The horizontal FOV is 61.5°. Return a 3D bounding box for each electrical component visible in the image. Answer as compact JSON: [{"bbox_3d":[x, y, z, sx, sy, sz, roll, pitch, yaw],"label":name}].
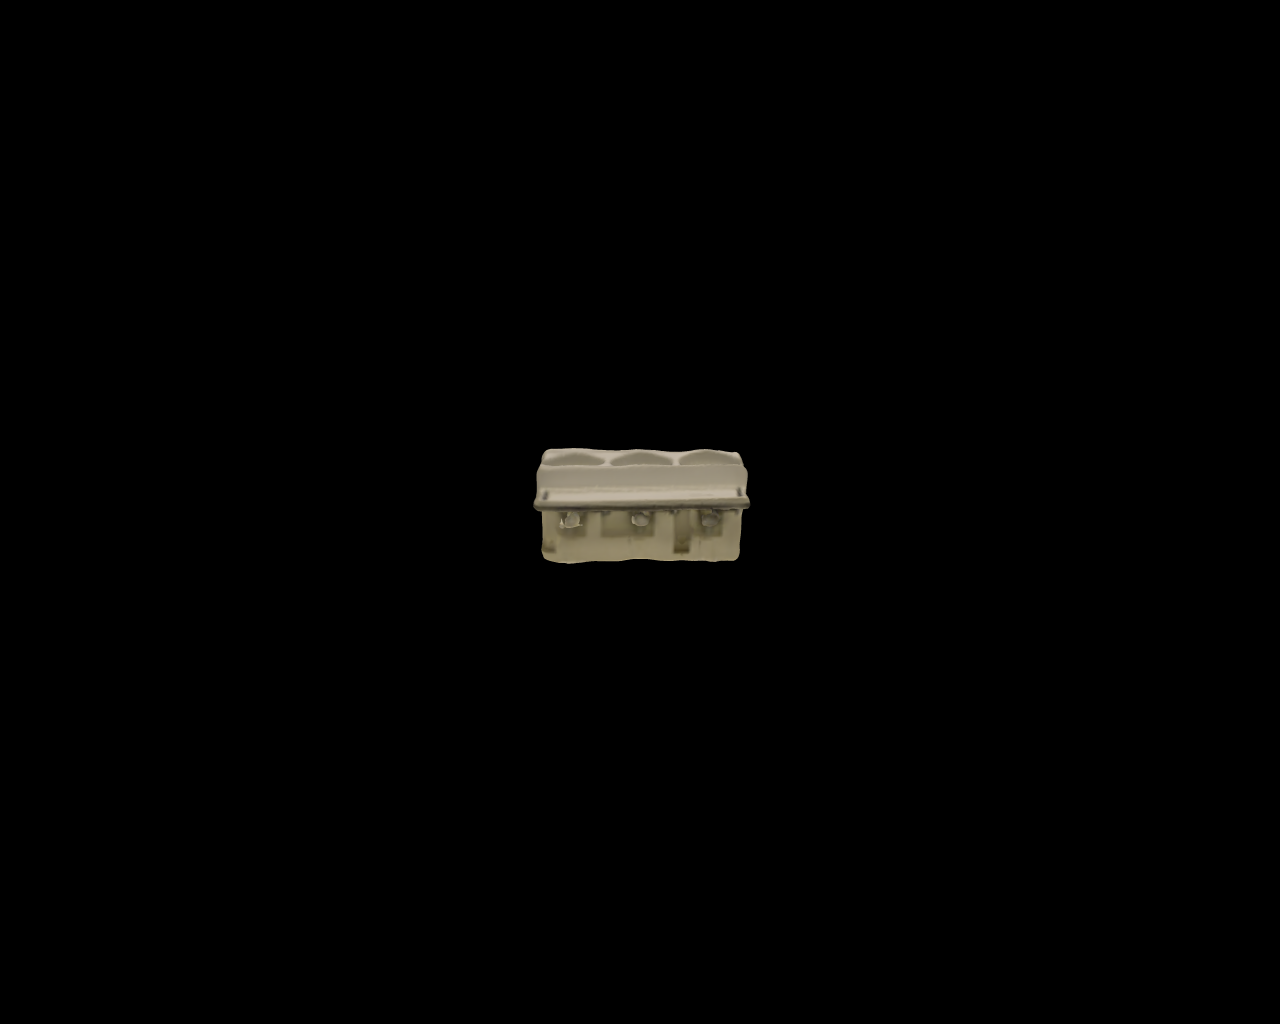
[{"bbox_3d":[0.001,-0.003,0.650,0.121,0.063,0.079,0,16,0],"label":"electrical component"}]
